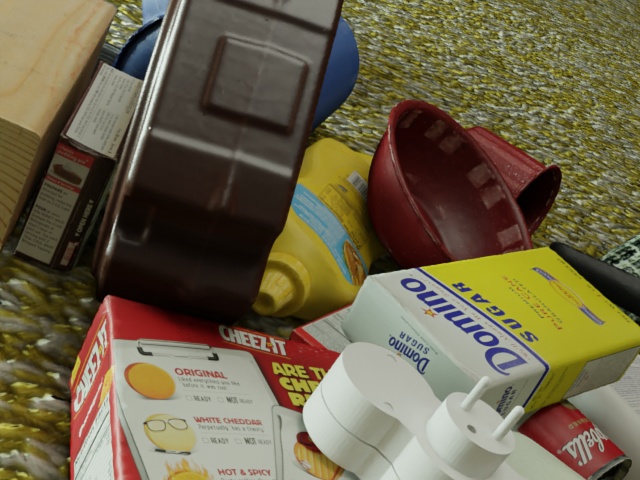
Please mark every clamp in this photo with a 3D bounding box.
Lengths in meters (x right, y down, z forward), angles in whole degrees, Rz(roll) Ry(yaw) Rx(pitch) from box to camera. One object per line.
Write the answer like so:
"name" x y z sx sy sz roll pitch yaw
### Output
"clamp" 0.269 0.056 0.769 0.164 0.036 0.210 -16 58 2

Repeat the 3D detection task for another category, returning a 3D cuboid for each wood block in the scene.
"wood block" -0.197 -0.088 0.644 0.090 0.091 0.206 24 29 -12

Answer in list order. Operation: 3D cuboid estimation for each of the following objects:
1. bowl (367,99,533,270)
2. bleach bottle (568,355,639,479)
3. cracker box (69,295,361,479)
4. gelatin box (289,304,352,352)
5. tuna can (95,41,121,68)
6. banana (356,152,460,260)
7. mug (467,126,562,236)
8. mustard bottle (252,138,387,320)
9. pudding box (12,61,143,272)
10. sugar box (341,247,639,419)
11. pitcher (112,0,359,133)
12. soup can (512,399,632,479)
"bowl" 0.084 -0.018 0.760 0.162 0.055 0.162 35 37 -31
"bleach bottle" 0.188 0.091 0.758 0.102 0.068 0.251 11 30 -33
"cracker box" -0.027 0.133 0.486 0.164 0.072 0.214 17 29 -24
"gelatin box" 0.028 0.077 0.670 0.073 0.030 0.089 39 30 22
"tuna can" -0.173 -0.122 0.815 0.086 0.034 0.086 21 29 -13
"banana" 0.068 -0.014 0.854 0.069 0.037 0.198 -20 50 -30
"mug" 0.138 -0.037 0.909 0.082 0.093 0.117 38 65 27
"mustard bottle" -0.005 0.001 0.727 0.096 0.058 0.191 54 28 -9
"pudding box" -0.145 -0.046 0.655 0.039 0.090 0.113 22 29 -13
"sugar box" 0.106 0.053 0.618 0.175 0.048 0.093 -5 41 -47
"pitcher" -0.055 -0.134 0.831 0.145 0.149 0.242 28 25 8
"soup can" 0.126 0.121 0.645 0.068 0.069 0.102 -7 43 -47
